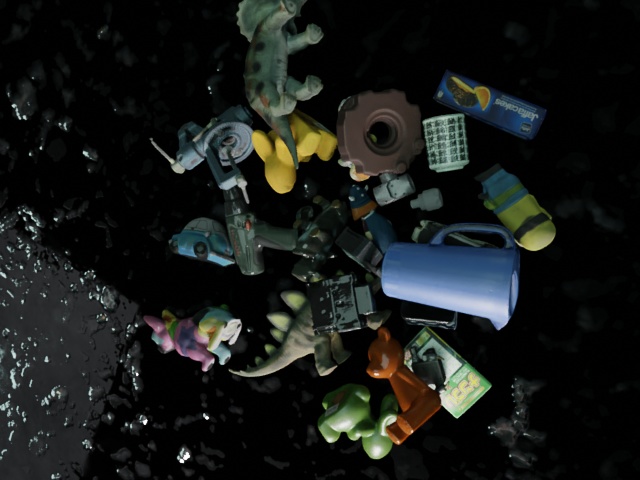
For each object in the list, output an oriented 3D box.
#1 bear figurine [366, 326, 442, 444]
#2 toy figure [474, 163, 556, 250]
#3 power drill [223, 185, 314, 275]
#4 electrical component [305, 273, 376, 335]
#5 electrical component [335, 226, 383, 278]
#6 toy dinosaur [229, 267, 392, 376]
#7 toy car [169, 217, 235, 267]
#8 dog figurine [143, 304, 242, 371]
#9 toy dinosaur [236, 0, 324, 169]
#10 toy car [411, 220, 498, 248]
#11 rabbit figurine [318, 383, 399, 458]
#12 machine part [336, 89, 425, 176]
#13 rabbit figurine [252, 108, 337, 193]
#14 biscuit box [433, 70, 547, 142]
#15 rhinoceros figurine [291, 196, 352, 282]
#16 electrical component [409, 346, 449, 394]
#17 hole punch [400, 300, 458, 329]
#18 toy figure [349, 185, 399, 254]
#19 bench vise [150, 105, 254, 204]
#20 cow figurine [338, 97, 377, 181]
[{"bbox_3d":[0.148,0.286,1.085,0.196,0.132,0.120,49,150,17],"label":"bear figurine"},{"bbox_3d":[0.366,-0.060,1.012,0.082,0.089,0.180,-37,86,29],"label":"toy figure"},{"bbox_3d":[-0.120,-0.036,1.207,0.207,0.086,0.231,-2,97,17],"label":"power drill"},{"bbox_3d":[0.045,0.128,1.088,0.134,0.058,0.115,-14,82,17],"label":"electrical component"},{"bbox_3d":[0.093,0.027,1.100,0.048,0.074,0.119,-52,45,-7],"label":"electrical component"},{"bbox_3d":[-0.009,0.190,1.186,0.471,0.105,0.199,-44,73,11],"label":"toy dinosaur"},{"bbox_3d":[-0.270,0.000,1.266,0.162,0.109,0.103,11,78,31],"label":"toy car"},{"bbox_3d":[-0.316,0.210,1.301,0.219,0.108,0.191,27,106,18],"label":"dog figurine"},{"bbox_3d":[-0.096,-0.342,1.083,0.192,0.131,0.404,2,84,50],"label":"toy dinosaur"},{"bbox_3d":[0.280,0.024,1.076,0.202,0.056,0.073,25,112,17],"label":"toy car"},{"bbox_3d":[0.104,0.395,1.178,0.159,0.121,0.170,-39,101,14],"label":"rabbit figurine"},{"bbox_3d":[0.118,-0.208,1.045,0.179,0.056,0.179,-2,99,-12],"label":"machine part"},{"bbox_3d":[-0.071,-0.187,1.149,0.162,0.122,0.173,35,114,17],"label":"rabbit figurine"},{"bbox_3d":[0.321,-0.254,1.020,0.203,0.059,0.062,28,106,15],"label":"biscuit box"},{"bbox_3d":[-0.002,-0.003,1.131,0.073,0.112,0.190,17,67,37],"label":"rhinoceros figurine"},{"bbox_3d":[0.229,0.272,1.115,0.078,0.045,0.102,-9,95,23],"label":"electrical component"},{"bbox_3d":[0.229,0.122,1.101,0.142,0.092,0.116,3,68,23],"label":"hole punch"},{"bbox_3d":[0.105,-0.045,1.128,0.058,0.064,0.154,-36,85,32],"label":"toy figure"},{"bbox_3d":[-0.228,-0.188,1.181,0.224,0.128,0.241,-28,55,-2],"label":"bench vise"},{"bbox_3d":[0.069,-0.207,1.112,0.068,0.098,0.167,-4,101,-20],"label":"cow figurine"}]
